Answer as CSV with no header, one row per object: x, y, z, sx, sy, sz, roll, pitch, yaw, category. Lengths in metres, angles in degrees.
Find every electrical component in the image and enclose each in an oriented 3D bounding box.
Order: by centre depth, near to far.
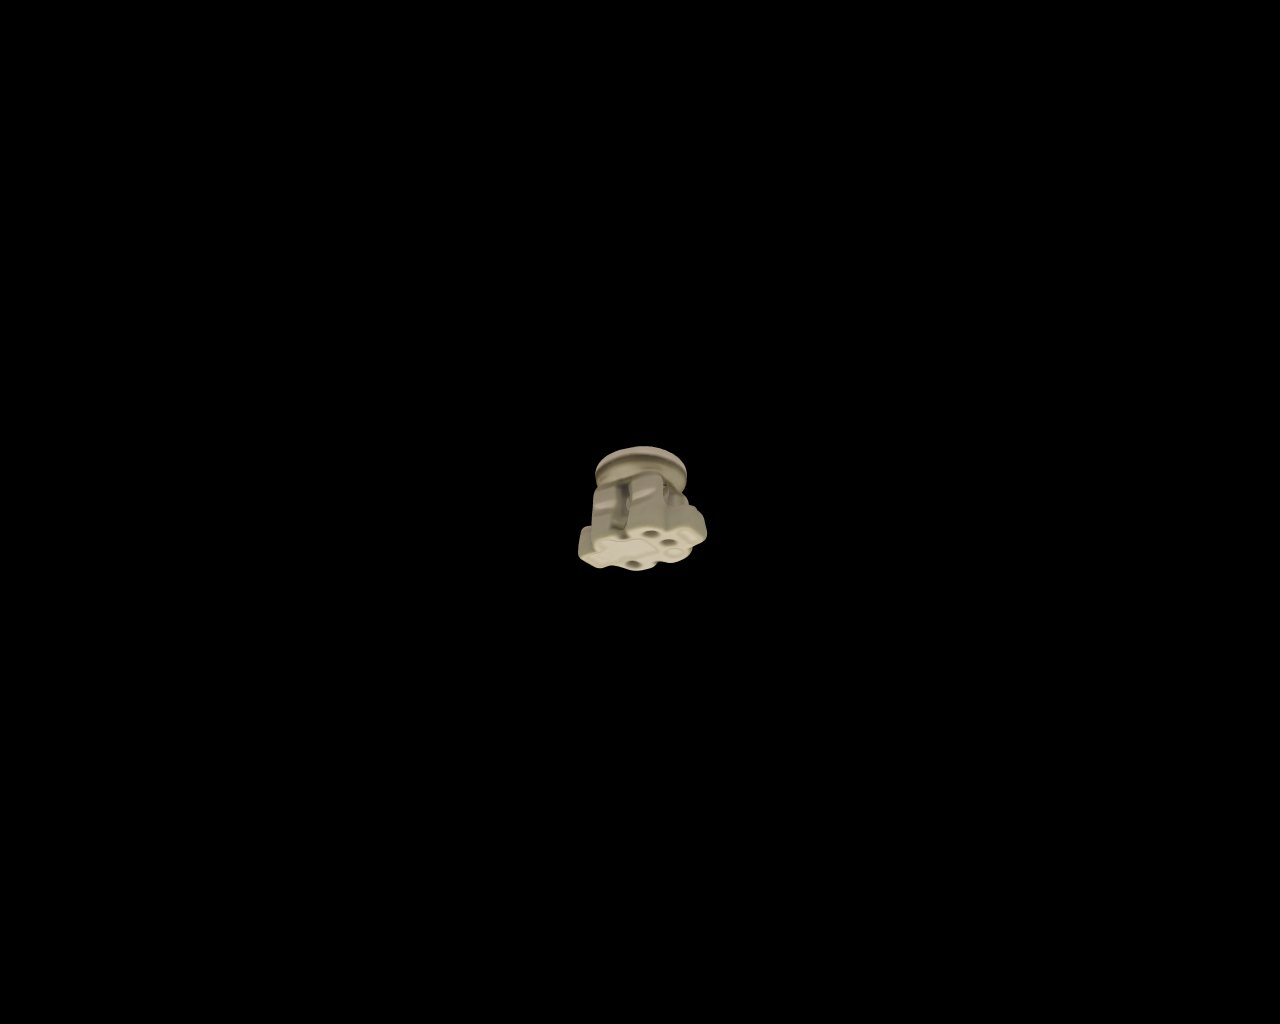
0.001,-0.003,0.650,0.078,0.057,0.058,-15,-32,27,electrical component
